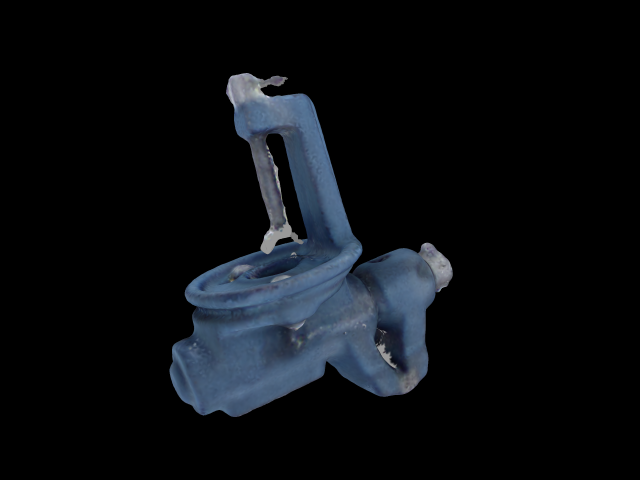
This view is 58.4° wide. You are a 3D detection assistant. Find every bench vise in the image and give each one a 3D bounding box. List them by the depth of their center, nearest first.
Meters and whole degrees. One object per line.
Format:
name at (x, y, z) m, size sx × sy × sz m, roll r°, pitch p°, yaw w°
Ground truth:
bench vise at (-0.005, 0.001, 0.409) m, size 0.208 × 0.220 × 0.121 m, roll -3°, pitch 4°, yaw -45°
